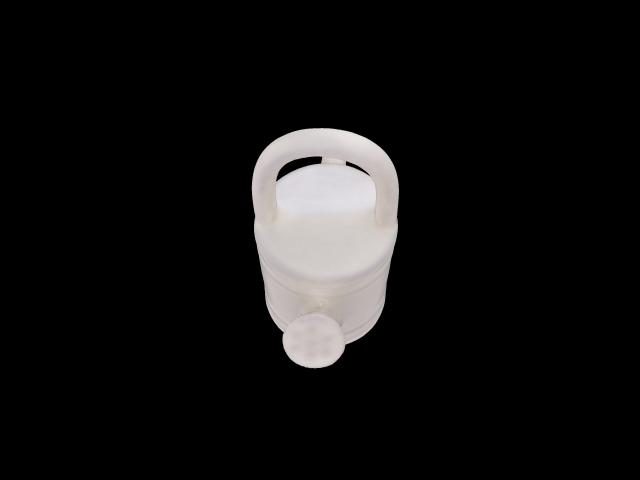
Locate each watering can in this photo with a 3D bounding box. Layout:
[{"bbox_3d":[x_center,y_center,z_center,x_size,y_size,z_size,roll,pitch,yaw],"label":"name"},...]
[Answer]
[{"bbox_3d":[0.006,0.001,0.400,0.101,0.194,0.172,-15,59,-8],"label":"watering can"}]
